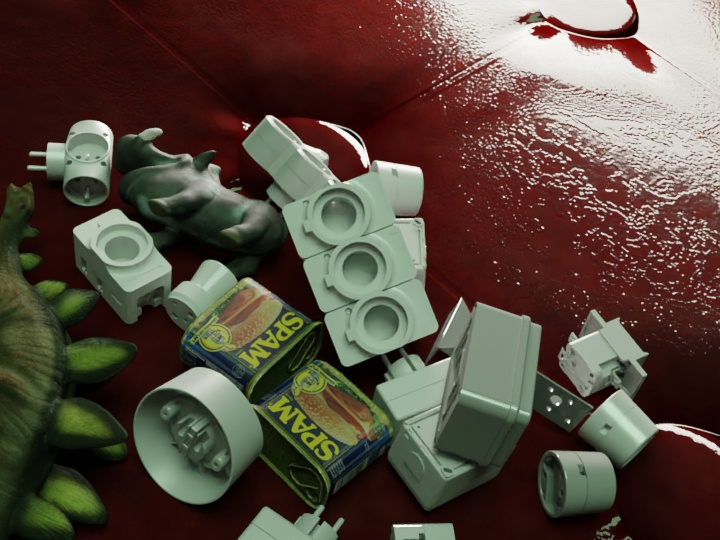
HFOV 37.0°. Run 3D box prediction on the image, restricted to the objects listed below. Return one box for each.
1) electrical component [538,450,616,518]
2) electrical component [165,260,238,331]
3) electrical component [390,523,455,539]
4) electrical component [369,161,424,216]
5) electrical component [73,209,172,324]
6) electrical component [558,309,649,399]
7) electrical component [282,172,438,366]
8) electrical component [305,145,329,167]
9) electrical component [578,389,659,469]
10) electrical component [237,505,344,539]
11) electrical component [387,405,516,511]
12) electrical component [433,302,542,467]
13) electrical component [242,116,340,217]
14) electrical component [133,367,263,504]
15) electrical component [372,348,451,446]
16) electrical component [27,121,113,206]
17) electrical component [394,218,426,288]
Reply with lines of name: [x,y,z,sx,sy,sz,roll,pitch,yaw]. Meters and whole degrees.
electrical component: [0.182,0.178,0.901,0.047,0.055,0.055,1,50,-16]
electrical component: [-0.142,0.024,0.970,0.045,0.045,0.055,31,52,15]
electrical component: [0.054,0.244,0.821,0.056,0.050,0.089,1,50,-10]
electrical component: [0.035,-0.081,1.089,0.047,0.055,0.055,4,50,-13]
electrical component: [-0.215,-0.007,0.974,0.050,0.055,0.089,-30,62,-31]
electrical component: [0.224,0.083,0.997,0.064,0.042,0.081,-21,57,-22]
electrical component: [0.000,0.000,0.947,0.089,0.061,0.150,-21,87,-1]
electrical component: [-0.065,-0.114,1.110,0.061,0.035,0.035,23,50,11]
electrical component: [0.227,0.141,0.942,0.055,0.055,0.047,-32,66,-32]
electrical component: [-0.042,0.214,0.829,0.083,0.047,0.075,31,51,14]
electrical component: [0.080,0.151,0.902,0.096,0.061,0.061,-18,56,-34]
electrical component: [0.104,0.092,0.866,0.057,0.078,0.113,19,44,-1]
electrical component: [-0.067,-0.080,1.065,0.138,0.073,0.052,46,12,10]
electrical component: [-0.128,0.129,0.854,0.099,0.099,0.064,36,47,18]
electrical component: [0.046,0.100,0.943,0.083,0.047,0.075,-18,56,-24]
electrical component: [-0.284,-0.105,1.051,0.079,0.044,0.077,1,51,-10]
electrical component: [0.014,-0.008,1.022,0.096,0.061,0.061,0,51,0]
